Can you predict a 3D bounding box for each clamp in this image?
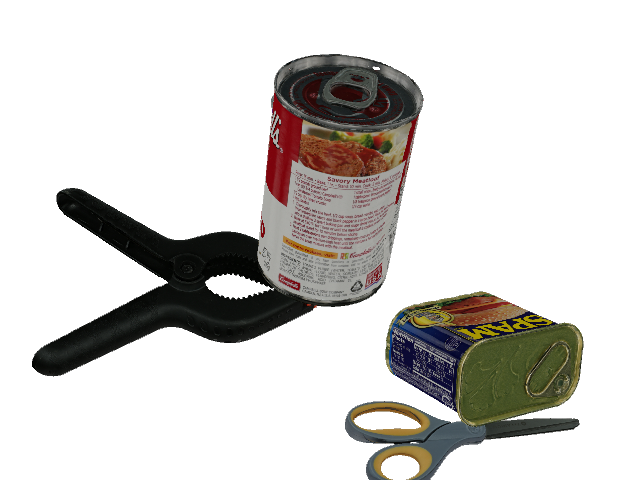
[{"bbox_3d":[-0.105,0.024,0.788,0.209,0.164,0.036,-2,-39,-13],"label":"clamp"}]

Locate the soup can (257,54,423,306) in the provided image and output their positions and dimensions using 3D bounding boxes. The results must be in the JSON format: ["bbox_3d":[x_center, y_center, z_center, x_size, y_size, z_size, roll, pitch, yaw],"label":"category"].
[{"bbox_3d":[0.007,-0.028,0.508,0.068,0.102,0.068,5,36,-4],"label":"soup can"}]

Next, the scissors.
[{"bbox_3d":[0.120,0.173,0.882,0.201,0.016,0.096,7,41,-1],"label":"scissors"}]

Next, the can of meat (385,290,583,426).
[{"bbox_3d":[0.105,0.074,0.701,0.101,0.057,0.084,-8,18,-31],"label":"can of meat"}]

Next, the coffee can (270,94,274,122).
[{"bbox_3d":[0.005,-0.057,0.955,0.103,0.140,0.103,2,22,-1],"label":"coffee can"}]
